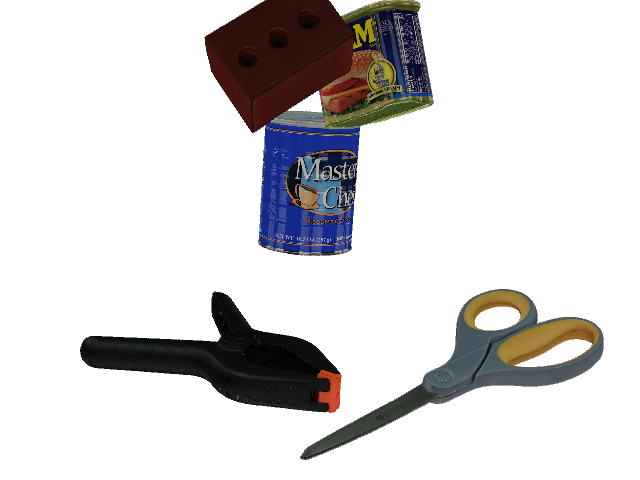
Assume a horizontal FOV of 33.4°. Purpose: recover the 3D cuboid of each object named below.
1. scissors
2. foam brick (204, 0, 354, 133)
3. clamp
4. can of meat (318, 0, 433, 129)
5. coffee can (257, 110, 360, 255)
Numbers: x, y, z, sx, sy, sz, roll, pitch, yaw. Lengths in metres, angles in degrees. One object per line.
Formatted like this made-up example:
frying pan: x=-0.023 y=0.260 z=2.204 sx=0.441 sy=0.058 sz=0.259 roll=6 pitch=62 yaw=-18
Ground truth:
scissors: x=0.068 y=0.072 z=0.624 sx=0.201 sy=0.016 sz=0.096 roll=-13 pitch=32 yaw=-16
foam brick: x=-0.025 y=-0.115 z=0.662 sx=0.078 sy=0.053 sz=0.051 roll=-34 pitch=-12 yaw=-9
clamp: x=-0.065 y=0.090 z=0.867 sx=0.210 sy=0.036 sz=0.164 roll=12 pitch=21 yaw=29
can of meat: x=0.041 y=-0.143 z=0.884 sx=0.057 sy=0.084 sz=0.102 roll=-8 pitch=-3 yaw=-45
coffee can: x=-0.012 y=-0.063 z=1.139 sx=0.103 sy=0.140 sz=0.103 roll=4 pitch=12 yaw=-1
